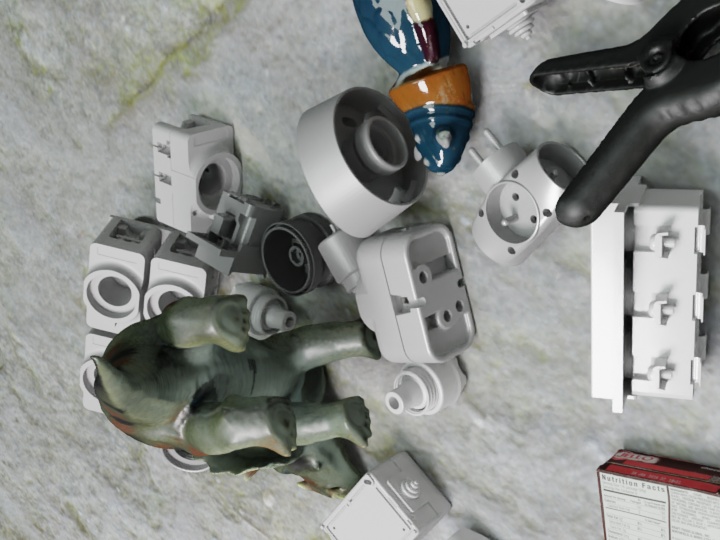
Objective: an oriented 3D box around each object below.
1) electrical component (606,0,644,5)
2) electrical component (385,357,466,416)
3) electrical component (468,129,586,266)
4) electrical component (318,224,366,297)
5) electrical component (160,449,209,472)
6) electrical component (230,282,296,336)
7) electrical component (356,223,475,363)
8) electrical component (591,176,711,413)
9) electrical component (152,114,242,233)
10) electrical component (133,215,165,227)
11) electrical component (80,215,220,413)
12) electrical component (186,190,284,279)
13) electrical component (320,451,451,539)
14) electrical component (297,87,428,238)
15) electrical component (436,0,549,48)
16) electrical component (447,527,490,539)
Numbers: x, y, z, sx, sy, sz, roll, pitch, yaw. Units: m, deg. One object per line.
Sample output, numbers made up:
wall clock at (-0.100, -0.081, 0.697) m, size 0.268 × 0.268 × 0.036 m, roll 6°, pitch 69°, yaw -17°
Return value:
electrical component at (0.147, -0.181, 0.594) m, size 0.045 × 0.045 × 0.055 m, roll 39°, pitch 130°, yaw 27°
electrical component at (0.045, 0.087, 0.795) m, size 0.043 × 0.062 × 0.043 m, roll 19°, pitch 119°, yaw 39°
electrical component at (0.099, -0.055, 0.694) m, size 0.079 × 0.044 × 0.077 m, roll 53°, pitch 135°, yaw 15°
electrical component at (0.000, 0.000, 0.819) m, size 0.040 × 0.040 × 0.078 m, roll -37°, pitch 79°, yaw 46°
electrical component at (-0.146, 0.141, 0.955) m, size 0.058 × 0.057 × 0.078 m, roll -28°, pitch 118°, yaw 24°
electrical component at (-0.082, 0.036, 0.914) m, size 0.062 × 0.043 × 0.043 m, roll 17°, pitch 118°, yaw 38°
electrical component at (0.037, 0.018, 0.780) m, size 0.059 × 0.054 × 0.095 m, roll -5°, pitch 103°, yaw 46°
electrical component at (0.172, 0.014, 0.636) m, size 0.063 × 0.079 × 0.121 m, roll 3°, pitch 110°, yaw 21°
electrical component at (-0.138, -0.080, 0.915) m, size 0.056 × 0.050 × 0.089 m, roll 22°, pitch 121°, yaw 37°
electrical component at (-0.208, -0.001, 1.022) m, size 0.077 × 0.044 × 0.079 m, roll -34°, pitch 82°, yaw 47°
electrical component at (-0.193, 0.055, 0.984) m, size 0.105 × 0.060 × 0.186 m, roll 13°, pitch 122°, yaw 3°
electrical component at (-0.096, -0.030, 0.882) m, size 0.042 × 0.081 × 0.063 m, roll 29°, pitch 103°, yaw 33°
electrical component at (0.026, 0.193, 0.865) m, size 0.061 × 0.061 × 0.096 m, roll 48°, pitch 126°, yaw 17°
electrical component at (-0.001, -0.076, 0.750) m, size 0.064 × 0.099 × 0.099 m, roll -28°, pitch 87°, yaw 41°
electrical component at (0.082, -0.183, 0.650) m, size 0.062 × 0.061 × 0.096 m, roll -29°, pitch 94°, yaw 47°
electrical component at (0.092, 0.252, 0.831) m, size 0.077 × 0.044 × 0.079 m, roll 37°, pitch 130°, yaw 28°
